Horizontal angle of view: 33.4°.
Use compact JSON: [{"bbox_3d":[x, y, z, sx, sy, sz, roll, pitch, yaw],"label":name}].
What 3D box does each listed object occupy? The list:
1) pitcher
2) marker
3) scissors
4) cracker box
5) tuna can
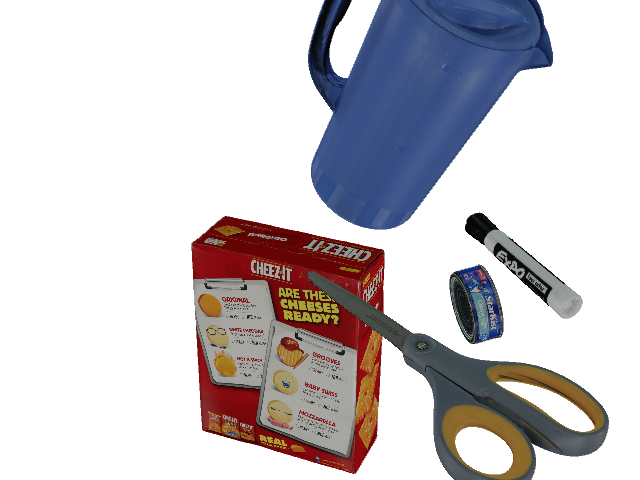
[{"bbox_3d":[0.071,-0.128,0.925,0.144,0.149,0.243,-9,-34,-33],"label":"pitcher"},{"bbox_3d":[0.140,0.014,0.754,0.020,0.020,0.121,0,30,-31],"label":"marker"},{"bbox_3d":[0.051,0.074,0.570,0.202,0.016,0.096,20,42,28],"label":"scissors"},{"bbox_3d":[-0.028,0.096,0.989,0.164,0.214,0.072,12,31,20],"label":"cracker box"},{"bbox_3d":[0.174,0.072,1.202,0.033,0.086,0.086,-14,2,-7],"label":"tuna can"}]
